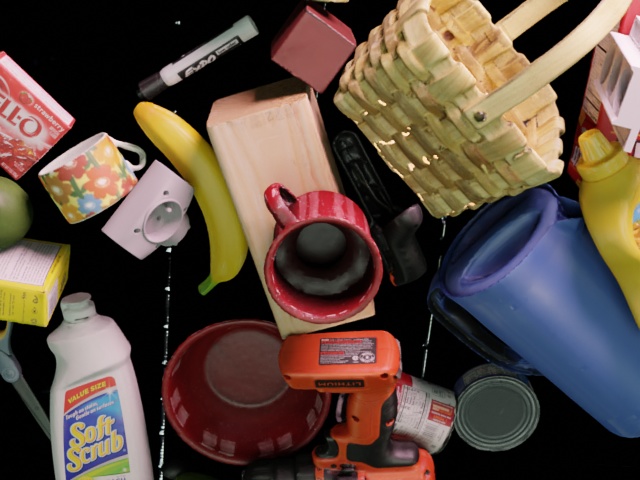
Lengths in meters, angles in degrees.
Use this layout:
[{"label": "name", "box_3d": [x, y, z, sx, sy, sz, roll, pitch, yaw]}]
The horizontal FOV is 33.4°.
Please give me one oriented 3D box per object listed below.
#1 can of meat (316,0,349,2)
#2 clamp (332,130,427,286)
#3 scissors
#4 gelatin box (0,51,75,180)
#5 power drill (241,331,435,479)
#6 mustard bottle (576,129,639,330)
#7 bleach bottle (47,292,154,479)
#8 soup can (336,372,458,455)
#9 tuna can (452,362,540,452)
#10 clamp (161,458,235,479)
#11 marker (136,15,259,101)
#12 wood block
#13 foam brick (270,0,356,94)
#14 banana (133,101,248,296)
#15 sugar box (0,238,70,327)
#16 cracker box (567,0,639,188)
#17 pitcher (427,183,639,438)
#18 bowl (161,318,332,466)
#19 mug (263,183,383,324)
[{"label": "can of meat", "box_3d": [-0.023, -0.244, 0.878, 0.102, 0.057, 0.084, 5, 109, -3]}, {"label": "clamp", "box_3d": [0.066, -0.009, 0.938, 0.039, 0.120, 0.171, -29, 134, -2]}, {"label": "scissors", "box_3d": [-0.324, 0.125, 1.049, 0.096, 0.016, 0.202, -8, 112, 5]}, {"label": "gelatin box", "box_3d": [-0.275, -0.109, 0.945, 0.073, 0.030, 0.089, -41, 107, 15]}, {"label": "power drill", "box_3d": [0.010, 0.170, 0.974, 0.184, 0.057, 0.188, -4, 127, 4]}, {"label": "mustard bottle", "box_3d": [0.263, -0.009, 0.881, 0.058, 0.096, 0.191, -12, 118, 46]}, {"label": "bleach bottle", "box_3d": [-0.225, 0.172, 1.045, 0.102, 0.068, 0.251, -6, 110, 1]}, {"label": "soup can", "box_3d": [0.075, 0.162, 1.039, 0.102, 0.068, 0.068, 21, 111, -9]}, {"label": "tuna can", "box_3d": [0.172, 0.165, 1.059, 0.086, 0.034, 0.086, 0, 112, -1]}, {"label": "clamp", "box_3d": [-0.057, 0.279, 1.102, 0.210, 0.036, 0.164, -15, 112, 9]}, {"label": "marker", "box_3d": [-0.109, -0.157, 0.932, 0.121, 0.020, 0.020, -29, 110, 11]}, {"label": "wood block", "box_3d": [-0.023, -0.030, 0.947, 0.090, 0.091, 0.206, -16, 112, 6]}, {"label": "foam brick", "box_3d": [-0.006, -0.165, 0.899, 0.053, 0.078, 0.051, 34, 106, -14]}, {"label": "banana", "box_3d": [-0.108, -0.038, 0.972, 0.069, 0.037, 0.198, -14, 112, 5]}, {"label": "sugar box", "box_3d": [-0.324, 0.027, 0.967, 0.176, 0.093, 0.048, 7, 116, -3]}, {"label": "cracker box", "box_3d": [0.319, -0.137, 0.916, 0.164, 0.072, 0.214, 6, 113, -2]}, {"label": "pitcher", "box_3d": [0.226, 0.075, 0.981, 0.242, 0.149, 0.145, 43, 84, -19]}, {"label": "bowl", "box_3d": [-0.070, 0.137, 1.034, 0.162, 0.055, 0.162, 0, 112, -1]}, {"label": "mug", "box_3d": [-0.006, 0.001, 0.866, 0.093, 0.081, 0.117, -38, 108, 14]}]
